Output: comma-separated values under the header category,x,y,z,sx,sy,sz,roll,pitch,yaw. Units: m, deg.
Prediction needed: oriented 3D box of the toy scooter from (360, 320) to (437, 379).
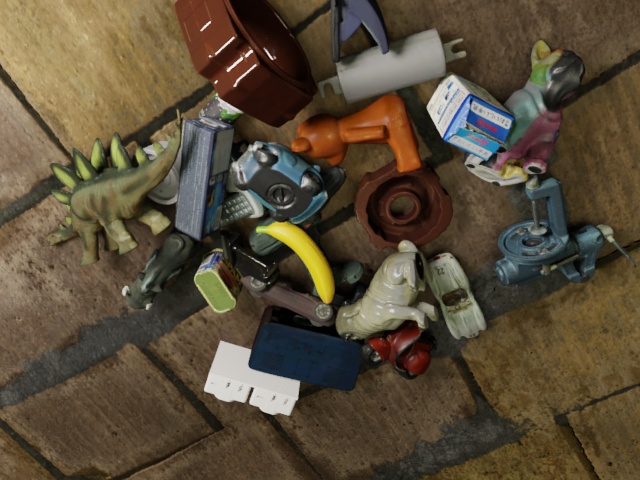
category,x,y,z,sx,sy,sz,roll,pitch,yaw
toy scooter,0.177,0.209,1.082,0.183,0.075,0.135,26,110,-38

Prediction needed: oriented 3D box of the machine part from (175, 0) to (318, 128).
category,x,y,z,sx,sy,sz,roll,pitch,yaw
machine part,-0.102,-0.281,0.792,0.087,0.201,0.201,-32,65,24

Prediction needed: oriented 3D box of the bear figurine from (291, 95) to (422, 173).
category,x,y,z,sx,sy,sz,roll,pitch,yaw
bear figurine,0.060,-0.164,0.905,0.196,0.120,0.131,-19,117,14

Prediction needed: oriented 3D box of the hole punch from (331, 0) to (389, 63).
category,x,y,z,sx,sy,sz,roll,pitch,yaw
hole punch,0.058,-0.342,0.816,0.092,0.142,0.115,-2,129,6

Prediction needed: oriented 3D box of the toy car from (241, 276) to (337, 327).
category,x,y,z,sx,sy,sz,roll,pitch,yaw
toy car,-0.059,0.112,1.053,0.202,0.089,0.053,25,76,4

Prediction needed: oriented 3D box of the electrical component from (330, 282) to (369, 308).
category,x,y,z,sx,sy,sz,roll,pitch,yaw
electrical component,0.075,0.128,1.082,0.119,0.048,0.074,18,115,-5

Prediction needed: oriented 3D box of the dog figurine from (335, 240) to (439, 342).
category,x,y,z,sx,sy,sz,roll,pitch,yaw
dog figurine,0.106,0.098,0.997,0.191,0.121,0.172,-10,79,27

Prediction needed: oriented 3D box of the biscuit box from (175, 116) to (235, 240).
category,x,y,z,sx,sy,sz,roll,pitch,yaw
biscuit box,-0.196,-0.101,0.900,0.063,0.059,0.202,25,120,18

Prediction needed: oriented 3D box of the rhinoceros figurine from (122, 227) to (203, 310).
category,x,y,z,sx,sy,sz,roll,pitch,yaw
rhinoceros figurine,-0.303,0.059,1.035,0.073,0.112,0.190,38,111,-17

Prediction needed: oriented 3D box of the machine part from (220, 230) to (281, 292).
category,x,y,z,sx,sy,sz,roll,pitch,yaw
machine part,-0.134,0.037,0.999,0.139,0.039,0.084,33,137,23

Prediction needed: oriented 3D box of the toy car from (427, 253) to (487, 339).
category,x,y,z,sx,sy,sz,roll,pitch,yaw
toy car,0.268,0.115,1.061,0.073,0.056,0.201,-23,112,13

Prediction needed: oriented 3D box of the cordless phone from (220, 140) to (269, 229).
category,x,y,z,sx,sy,sz,roll,pitch,yaw
cordless phone,-0.189,-0.088,0.976,0.184,0.089,0.146,-24,112,18

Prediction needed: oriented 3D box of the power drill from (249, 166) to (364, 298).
category,x,y,z,sx,sy,sz,roll,pitch,yaw
power drill,-0.002,-0.003,1.007,0.232,0.086,0.207,-30,114,18

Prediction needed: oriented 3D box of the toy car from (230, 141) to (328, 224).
category,x,y,z,sx,sy,sz,roll,pitch,yaw
toy car,-0.068,-0.109,0.909,0.161,0.103,0.109,34,124,-22

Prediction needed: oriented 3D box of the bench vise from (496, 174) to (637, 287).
category,x,y,z,sx,sy,sz,roll,pitch,yaw
bench vise,0.415,-0.018,0.955,0.224,0.129,0.240,-16,121,12

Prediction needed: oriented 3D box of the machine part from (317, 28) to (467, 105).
category,x,y,z,sx,sy,sz,roll,pitch,yaw
machine part,0.113,-0.280,0.869,0.243,0.079,0.079,-13,114,10

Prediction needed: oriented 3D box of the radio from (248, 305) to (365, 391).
category,x,y,z,sx,sy,sz,roll,pitch,yaw
radio,-0.025,0.225,1.122,0.230,0.073,0.131,13,115,-5

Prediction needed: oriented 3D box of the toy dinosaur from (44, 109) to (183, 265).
category,x,y,z,sx,sy,sz,roll,pitch,yaw
toy dinosaur,-0.363,-0.077,0.940,0.472,0.105,0.198,-19,109,32

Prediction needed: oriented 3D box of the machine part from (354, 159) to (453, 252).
category,x,y,z,sx,sy,sz,roll,pitch,yaw
machine part,0.151,-0.063,0.983,0.179,0.056,0.179,1,116,1

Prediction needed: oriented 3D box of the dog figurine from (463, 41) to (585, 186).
category,x,y,z,sx,sy,sz,roll,pitch,yaw
dog figurine,0.341,-0.210,0.882,0.108,0.191,0.219,28,80,-7
